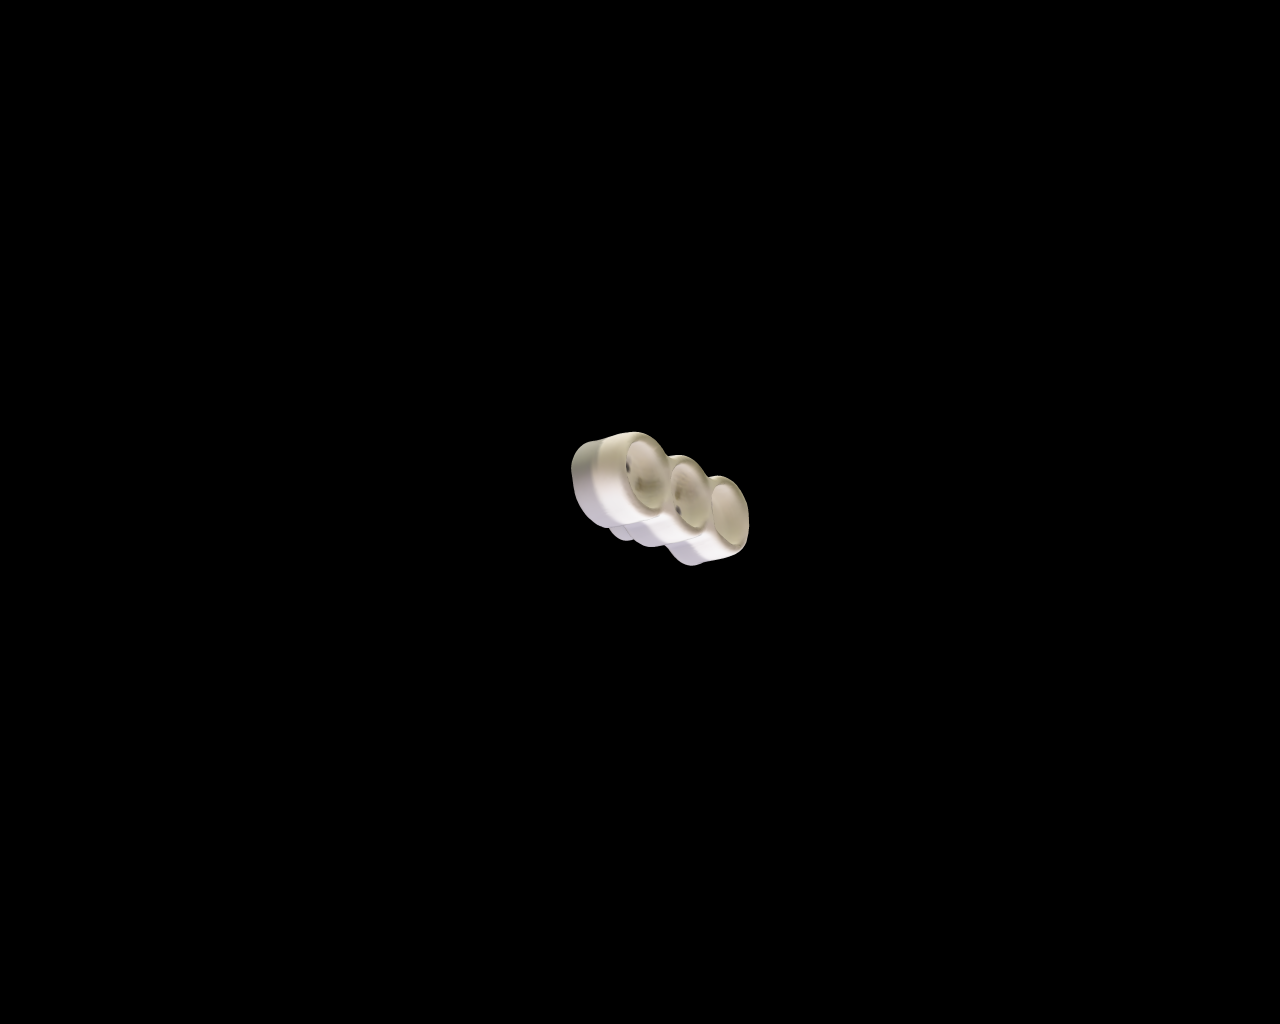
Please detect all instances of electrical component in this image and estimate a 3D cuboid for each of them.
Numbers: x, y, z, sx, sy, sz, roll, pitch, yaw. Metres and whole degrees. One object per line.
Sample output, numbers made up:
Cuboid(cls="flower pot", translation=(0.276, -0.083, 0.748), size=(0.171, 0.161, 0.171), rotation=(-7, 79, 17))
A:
Cuboid(cls="electrical component", translation=(0.001, -0.003, 0.650), size=(0.073, 0.052, 0.138), rotation=(-14, -24, 33))
